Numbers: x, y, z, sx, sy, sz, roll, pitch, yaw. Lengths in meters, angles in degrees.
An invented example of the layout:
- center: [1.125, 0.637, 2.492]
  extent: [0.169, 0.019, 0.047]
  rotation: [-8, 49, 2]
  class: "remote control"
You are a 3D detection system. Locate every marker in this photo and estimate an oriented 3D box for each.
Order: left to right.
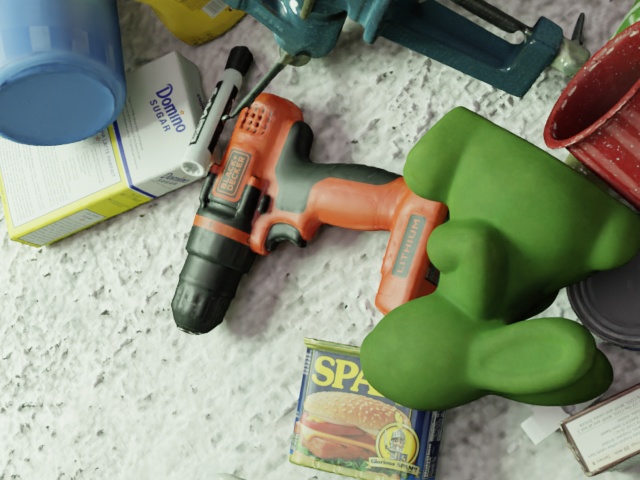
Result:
- center: [-0.074, -0.098, 0.786]
  extent: [0.020, 0.020, 0.121]
  rotation: [3, 54, 23]
  class: "marker"

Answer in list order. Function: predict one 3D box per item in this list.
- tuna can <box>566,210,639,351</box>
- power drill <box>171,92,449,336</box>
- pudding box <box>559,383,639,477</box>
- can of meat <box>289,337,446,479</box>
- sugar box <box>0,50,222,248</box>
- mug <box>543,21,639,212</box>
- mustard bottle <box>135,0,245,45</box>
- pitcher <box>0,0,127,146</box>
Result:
- center: [0.199, 0.026, 0.665]
  extent: [0.086, 0.033, 0.086]
  rotation: [-4, 78, 22]
  class: "tuna can"
- center: [-0.005, 0.001, 0.743]
  extent: [0.188, 0.057, 0.184]
  rotation: [19, 87, 25]
  class: "power drill"
- center: [0.202, 0.097, 0.619]
  extent: [0.114, 0.090, 0.039]
  rotation: [-32, 70, 14]
  class: "pudding box"
- center: [0.033, 0.114, 0.706]
  extent: [0.102, 0.057, 0.084]
  rotation: [8, 85, 24]
  class: "can of meat"
- center: [-0.167, -0.068, 0.832]
  extent: [0.176, 0.048, 0.093]
  rotation: [-20, 73, 15]
  class: "sugar box"
- center: [0.192, -0.068, 0.584]
  extent: [0.117, 0.081, 0.093]
  rotation: [-37, 19, 51]
  class: "mug"
- center: [-0.111, -0.210, 0.754]
  extent: [0.096, 0.191, 0.058]
  rotation: [-42, 67, 10]
  class: "mustard bottle"
- center: [-0.222, -0.190, 0.814]
  extent: [0.145, 0.149, 0.243]
  rotation: [-15, 63, 2]
  class: "pitcher"
